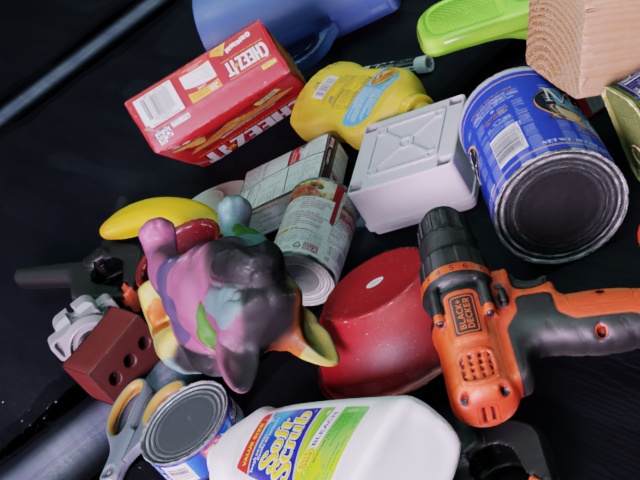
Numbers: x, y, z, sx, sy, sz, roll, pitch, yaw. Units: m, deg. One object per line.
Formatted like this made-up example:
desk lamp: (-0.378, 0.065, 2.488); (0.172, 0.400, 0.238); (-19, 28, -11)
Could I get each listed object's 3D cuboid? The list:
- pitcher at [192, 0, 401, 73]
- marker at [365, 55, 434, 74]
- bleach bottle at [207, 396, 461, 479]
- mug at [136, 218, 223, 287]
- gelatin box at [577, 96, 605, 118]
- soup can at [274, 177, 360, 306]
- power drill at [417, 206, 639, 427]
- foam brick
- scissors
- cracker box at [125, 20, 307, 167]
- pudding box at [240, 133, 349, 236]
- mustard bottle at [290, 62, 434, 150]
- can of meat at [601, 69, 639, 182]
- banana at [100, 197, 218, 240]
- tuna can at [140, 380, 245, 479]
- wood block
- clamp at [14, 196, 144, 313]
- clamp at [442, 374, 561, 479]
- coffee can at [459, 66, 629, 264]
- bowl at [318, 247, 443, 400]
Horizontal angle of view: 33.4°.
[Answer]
pitcher: (-0.025, -0.285, 1.325); (0.243, 0.149, 0.144); (-19, 11, 20)
marker: (0.074, -0.189, 1.192); (0.121, 0.020, 0.020); (-2, 44, 42)
bleach bottle: (-0.015, 0.160, 0.734); (0.251, 0.068, 0.102); (-17, 36, 56)
mug: (-0.102, 0.033, 1.003); (0.117, 0.081, 0.093); (-36, 32, 0)
gelatin box: (0.251, -0.161, 0.936); (0.089, 0.073, 0.030); (-33, 31, 4)
soup can: (-0.006, 0.001, 0.969); (0.069, 0.068, 0.102); (-14, 38, 30)
power drill: (0.163, 0.031, 0.728); (0.188, 0.057, 0.184); (-15, 47, 8)
foam brick: (-0.194, 0.111, 1.015); (0.051, 0.053, 0.078); (6, 51, 47)
scissors: (-0.160, 0.191, 0.911); (0.096, 0.016, 0.201); (-23, 34, 20)
cracker box: (-0.100, -0.152, 1.166); (0.164, 0.072, 0.213); (-31, -4, 6)
pudding box: (-0.030, -0.053, 1.084); (0.114, 0.039, 0.090); (-25, 30, 25)
mustard bottle: (0.055, -0.136, 1.101); (0.096, 0.058, 0.192); (-52, 35, -16)
can of meat: (0.272, -0.093, 0.801); (0.084, 0.102, 0.057); (-33, 31, -1)
banana: (-0.158, -0.015, 1.122); (0.198, 0.037, 0.069); (15, 61, 43)
tuna can: (-0.104, 0.160, 0.882); (0.086, 0.033, 0.086); (-24, 33, 17)
wood block: (0.277, -0.182, 0.843); (0.206, 0.091, 0.090); (-11, 31, -13)
clamp: (-0.251, 0.034, 1.180); (0.164, 0.036, 0.210); (-34, 33, -8)
clamp: (0.103, 0.138, 0.713); (0.172, 0.039, 0.120); (7, 56, 51)
coffee can: (0.174, -0.062, 0.850); (0.103, 0.102, 0.140); (-27, 32, 13)
bowl: (0.055, 0.054, 0.827); (0.162, 0.055, 0.162); (-29, 21, 12)
